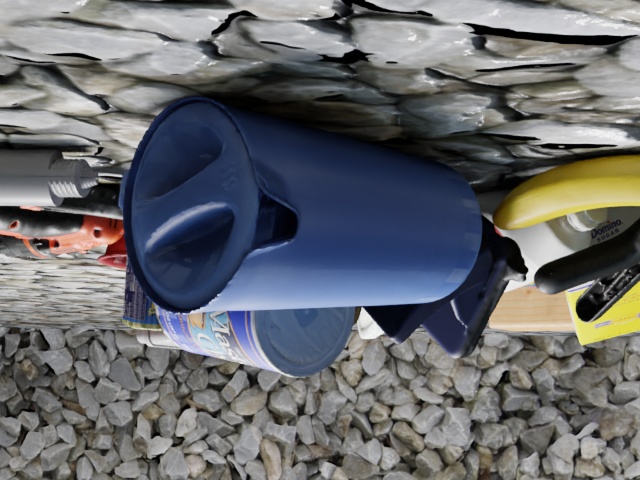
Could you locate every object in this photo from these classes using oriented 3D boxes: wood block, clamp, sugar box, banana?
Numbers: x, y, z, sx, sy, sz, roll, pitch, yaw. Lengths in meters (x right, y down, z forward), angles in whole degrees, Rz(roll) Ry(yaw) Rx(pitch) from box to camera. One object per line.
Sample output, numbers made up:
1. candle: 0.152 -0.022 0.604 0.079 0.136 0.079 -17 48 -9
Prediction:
1. wood block: 0.320 0.066 1.316 0.206 0.090 0.090 -5 171 36
2. clamp: 0.258 0.011 0.852 0.171 0.039 0.120 -28 156 11
3. sugar box: 0.267 0.032 0.971 0.093 0.048 0.176 -17 148 11
4. banana: 0.217 -0.031 0.779 0.198 0.069 0.037 4 -146 27
5. clamp: -0.152 -0.027 0.937 0.210 0.036 0.164 8 179 -3

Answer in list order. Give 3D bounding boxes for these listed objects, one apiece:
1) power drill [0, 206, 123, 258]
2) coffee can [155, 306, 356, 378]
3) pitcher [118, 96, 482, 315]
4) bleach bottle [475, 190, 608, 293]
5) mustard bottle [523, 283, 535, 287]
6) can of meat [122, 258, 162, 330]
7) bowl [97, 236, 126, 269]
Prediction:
1. power drill: -0.302 -0.018 0.990 0.185 0.057 0.187 -10 169 40
2. coffee can: -0.055 0.052 0.875 0.102 0.103 0.141 9 177 -41
3. pitcher: -0.009 -0.016 0.734 0.242 0.149 0.145 6 138 -44
4. bleach bottle: 0.140 -0.002 0.925 0.067 0.102 0.251 -26 -179 -38
5. mustard bottle: 0.245 0.027 1.173 0.191 0.058 0.096 6 172 -25
6. can of meat: -0.125 0.036 0.955 0.101 0.084 0.058 3 -178 -35
7. bowl: -0.142 0.000 1.076 0.162 0.055 0.162 2 172 0
